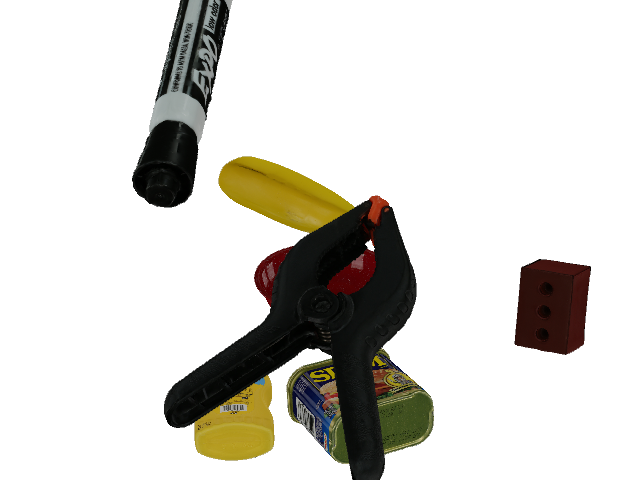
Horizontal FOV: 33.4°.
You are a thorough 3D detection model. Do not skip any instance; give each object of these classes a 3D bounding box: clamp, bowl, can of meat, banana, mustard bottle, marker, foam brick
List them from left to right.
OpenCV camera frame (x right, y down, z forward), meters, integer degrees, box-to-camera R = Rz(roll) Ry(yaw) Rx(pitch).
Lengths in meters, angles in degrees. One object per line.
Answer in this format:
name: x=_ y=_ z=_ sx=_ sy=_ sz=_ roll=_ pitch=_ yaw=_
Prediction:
marker: x=-0.045 y=-0.054 z=0.364 sx=0.020 sy=0.020 sz=0.121 roll=0 pitch=43 yaw=4
mustard bottle: x=-0.109 y=0.200 z=1.356 sx=0.096 sy=0.058 sz=0.191 roll=-4 pitch=26 yaw=-3
banana: x=-0.033 y=-0.032 z=0.781 sx=0.069 sy=0.037 sz=0.198 roll=39 pitch=-8 yaw=-37
bowl: x=0.008 y=0.062 z=1.174 sx=0.162 sy=0.055 sz=0.162 roll=1 pitch=28 yaw=-1
clamp: x=0.010 y=0.052 z=0.566 sx=0.120 sy=0.171 sz=0.039 roll=26 pitch=-26 yaw=20
can of meat: x=0.034 y=0.140 z=0.906 sx=0.102 sy=0.057 sz=0.084 roll=-12 pitch=24 yaw=-23
foam brick: x=0.217 y=0.061 z=0.995 sx=0.053 sy=0.078 sz=0.051 roll=9 pitch=14 yaw=31
